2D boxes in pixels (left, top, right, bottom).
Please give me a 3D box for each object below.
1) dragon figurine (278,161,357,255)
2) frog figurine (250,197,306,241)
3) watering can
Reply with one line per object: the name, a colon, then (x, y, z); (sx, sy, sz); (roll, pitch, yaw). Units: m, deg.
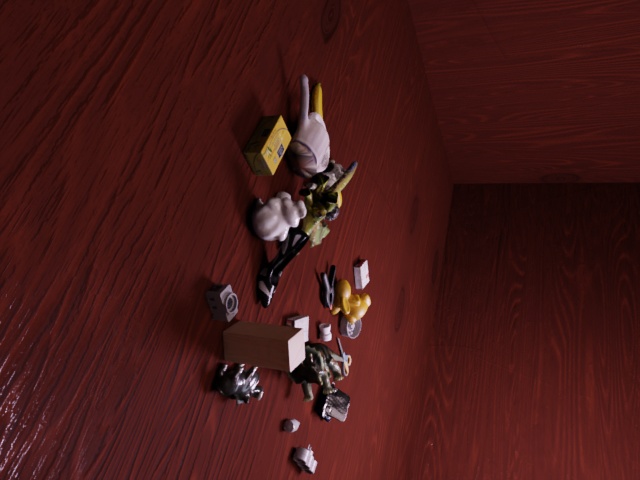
dragon figurine: (0.005, -0.089, 1.772); (0.417, 0.123, 0.237); (-41, 154, -36)
frog figurine: (-0.119, -0.061, 1.522); (0.124, 0.159, 0.135); (-39, 126, -57)
watering can: (-0.044, -0.357, 1.735); (0.340, 0.104, 0.229); (68, 35, -41)
